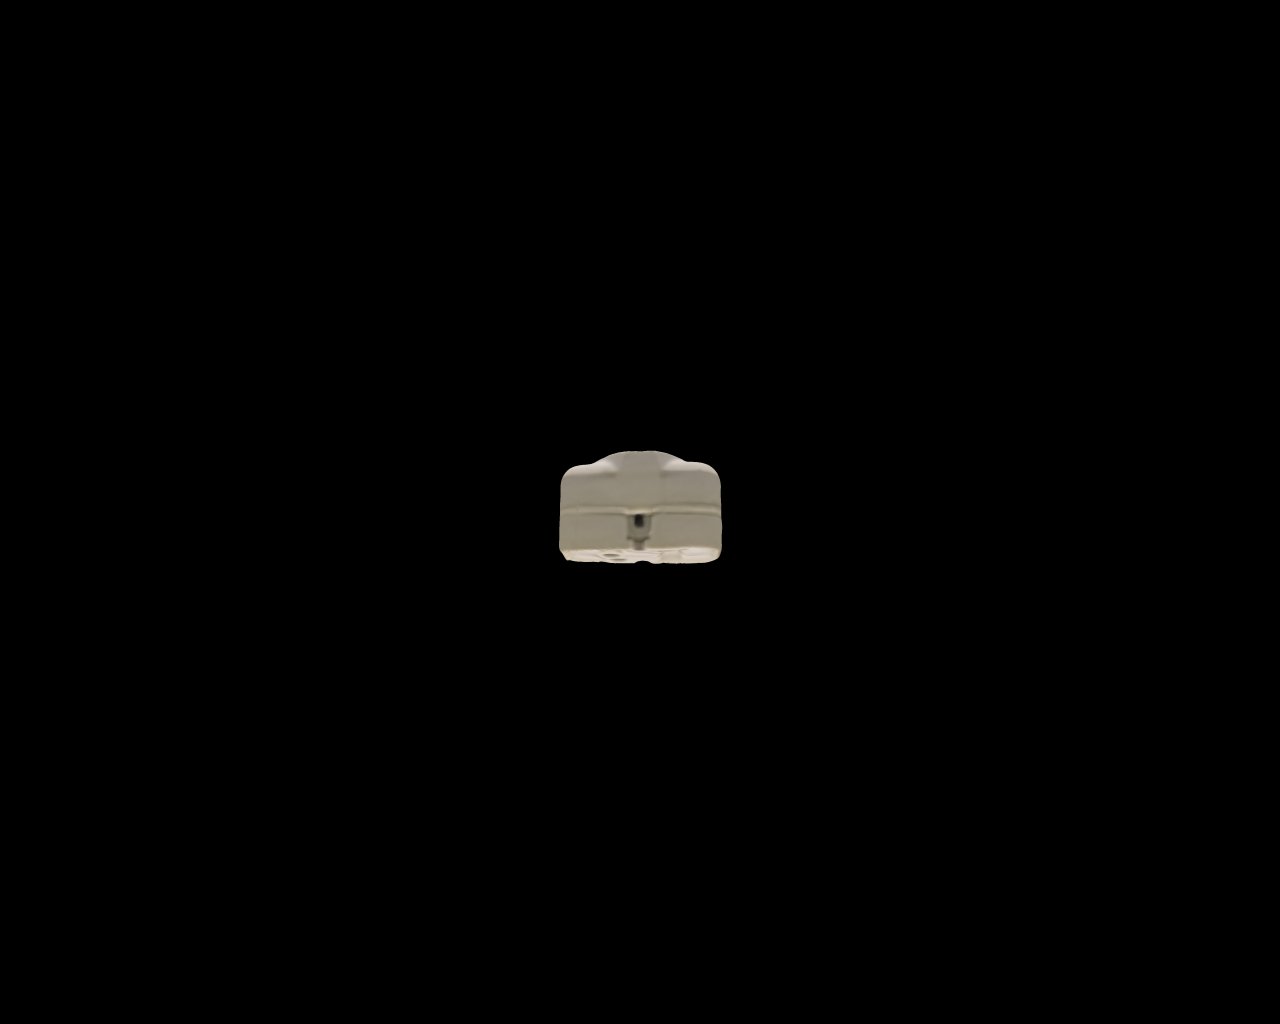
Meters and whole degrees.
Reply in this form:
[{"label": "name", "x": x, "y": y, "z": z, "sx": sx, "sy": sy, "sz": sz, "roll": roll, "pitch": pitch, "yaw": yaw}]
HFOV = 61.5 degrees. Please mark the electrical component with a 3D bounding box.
[{"label": "electrical component", "x": 0.001, "y": -0.003, "z": 0.650, "sx": 0.095, "sy": 0.059, "sz": 0.053, "roll": 0, "pitch": -11, "yaw": 2}]
